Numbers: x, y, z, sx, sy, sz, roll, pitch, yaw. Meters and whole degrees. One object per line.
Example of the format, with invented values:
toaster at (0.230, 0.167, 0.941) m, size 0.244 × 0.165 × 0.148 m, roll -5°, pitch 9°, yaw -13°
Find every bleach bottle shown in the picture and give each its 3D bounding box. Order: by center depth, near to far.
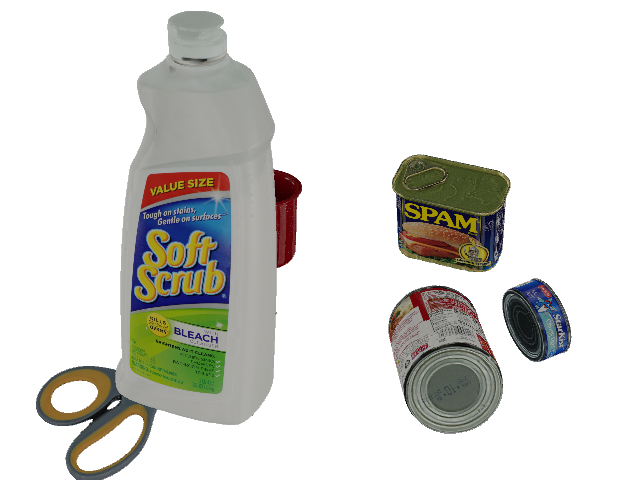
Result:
bleach bottle at (-0.076, -0.011, 0.623) m, size 0.103 × 0.251 × 0.068 m, roll 13°, pitch 35°, yaw 17°

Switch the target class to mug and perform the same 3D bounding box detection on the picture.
mug at (-0.078, -0.020, 1.120) m, size 0.117 × 0.081 × 0.093 m, roll -5°, pitch 29°, yaw -12°

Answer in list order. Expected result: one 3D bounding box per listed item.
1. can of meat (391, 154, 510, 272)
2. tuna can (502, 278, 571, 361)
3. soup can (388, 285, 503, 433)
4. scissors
can of meat at (0.118, -0.022, 0.973) m, size 0.102 × 0.057 × 0.084 m, roll 14°, pitch -40°, yaw 19°
tuna can at (0.231, 0.086, 1.148) m, size 0.033 × 0.086 × 0.086 m, roll -20°, pitch 5°, yaw -15°
soup can at (0.086, 0.081, 0.748) m, size 0.068 × 0.068 × 0.102 m, roll 0°, pitch 20°, yaw -2°
scissors at (-0.128, 0.094, 0.801) m, size 0.096 × 0.201 × 0.016 m, roll 32°, pitch -35°, yaw 13°
